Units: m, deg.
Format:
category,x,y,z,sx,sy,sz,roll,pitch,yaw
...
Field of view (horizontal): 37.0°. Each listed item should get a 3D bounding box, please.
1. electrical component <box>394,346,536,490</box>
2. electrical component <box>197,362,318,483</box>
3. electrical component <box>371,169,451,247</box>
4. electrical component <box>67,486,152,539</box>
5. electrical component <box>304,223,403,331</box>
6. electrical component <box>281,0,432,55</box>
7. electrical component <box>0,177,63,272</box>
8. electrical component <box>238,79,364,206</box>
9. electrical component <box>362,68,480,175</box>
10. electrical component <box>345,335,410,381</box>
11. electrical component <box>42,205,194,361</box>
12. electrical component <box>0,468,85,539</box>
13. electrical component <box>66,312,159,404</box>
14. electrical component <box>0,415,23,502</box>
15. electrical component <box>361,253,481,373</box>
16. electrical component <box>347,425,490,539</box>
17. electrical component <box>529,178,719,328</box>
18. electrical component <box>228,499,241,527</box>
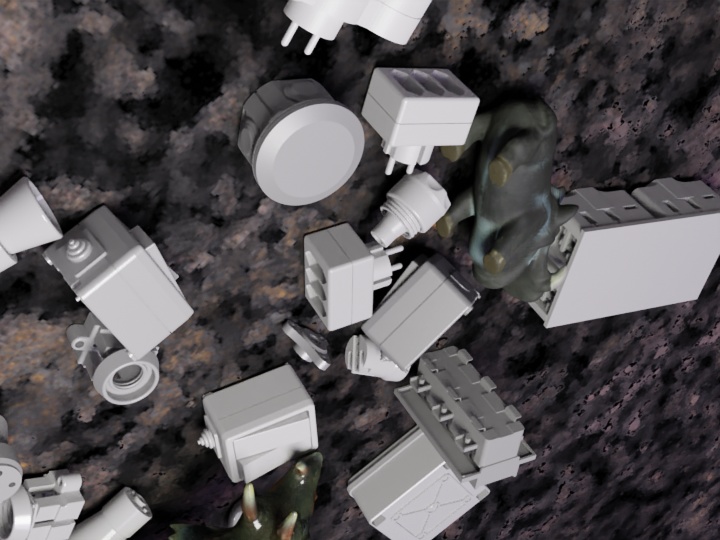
category,x,y,z,sx,sy,sz,roll,pitch,yaw
electrical component,0.096,0.129,0.976,0.079,0.121,0.063,-12,131,-25
electrical component,-0.087,0.133,0.900,0.096,0.061,0.061,-20,136,-18
electrical component,0.036,-0.044,0.830,0.062,0.043,0.043,-44,140,-10
electrical component,-0.209,0.215,0.909,0.065,0.044,0.044,-42,139,-1
electrical component,0.000,0.000,0.848,0.077,0.047,0.065,-18,135,-20
electrical component,-0.023,-0.169,0.674,0.138,0.052,0.073,12,120,-40
electrical component,-0.222,-0.026,0.675,0.055,0.045,0.045,-31,138,-6
electrical component,-0.042,-0.089,0.736,0.080,0.051,0.080,-19,136,-19
electrical component,0.038,-0.102,0.781,0.066,0.047,0.076,-5,130,-31
electrical component,0.016,0.075,0.935,0.046,0.040,0.040,9,122,-33
electrical component,-0.163,0.003,0.726,0.061,0.062,0.096,-40,140,-9
electrical component,-0.256,0.188,0.848,0.055,0.048,0.066,1,127,-44
electrical component,-0.175,0.064,0.781,0.066,0.055,0.048,9,122,-39
electrical component,-0.273,0.136,0.781,0.045,0.055,0.045,-19,136,-19
electrical component,0.044,0.036,0.891,0.096,0.061,0.062,-46,177,15
electrical component,0.060,0.219,1.083,0.109,0.056,0.108,-39,139,2
electrical component,0.243,-0.020,0.987,0.186,0.060,0.105,-8,131,-29
electrical component,-0.089,0.238,1.009,0.062,0.048,0.048,19,116,-50
